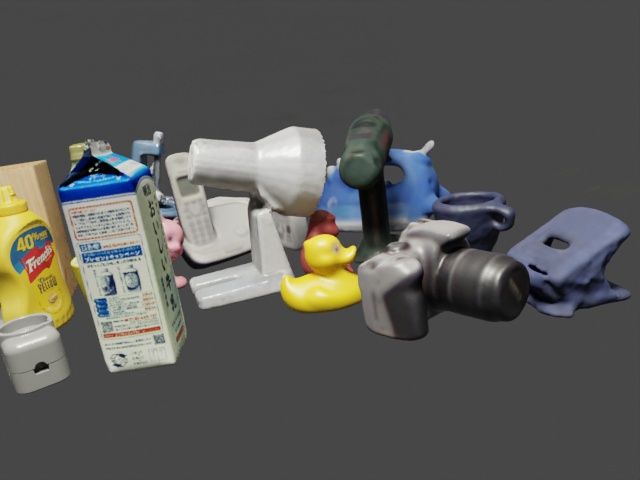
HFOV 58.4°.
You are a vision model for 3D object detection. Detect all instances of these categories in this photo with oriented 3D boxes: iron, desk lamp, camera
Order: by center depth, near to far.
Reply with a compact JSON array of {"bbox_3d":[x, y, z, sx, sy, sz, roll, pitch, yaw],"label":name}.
[{"bbox_3d":[0.131,0.037,0.589,0.143,0.101,0.136,-20,19,-36],"label":"camera"},{"bbox_3d":[-0.086,-0.038,0.765,0.203,0.214,0.117,-14,16,-18],"label":"desk lamp"},{"bbox_3d":[0.093,-0.093,1.008,0.257,0.141,0.119,-2,16,21],"label":"iron"}]

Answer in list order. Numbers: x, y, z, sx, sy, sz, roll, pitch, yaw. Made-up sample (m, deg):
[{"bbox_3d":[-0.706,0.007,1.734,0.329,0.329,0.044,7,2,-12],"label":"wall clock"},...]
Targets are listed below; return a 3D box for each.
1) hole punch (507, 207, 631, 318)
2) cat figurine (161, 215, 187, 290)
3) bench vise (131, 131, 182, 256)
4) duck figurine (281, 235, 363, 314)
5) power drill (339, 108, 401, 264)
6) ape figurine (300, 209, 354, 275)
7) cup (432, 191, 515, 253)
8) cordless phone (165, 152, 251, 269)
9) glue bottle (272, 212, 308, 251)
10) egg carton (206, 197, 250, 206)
[{"bbox_3d":[0.257,0.020,0.601,0.101,0.091,0.108,-11,15,-9],"label":"hole punch"},{"bbox_3d":[-0.245,0.018,0.832,0.128,0.118,0.067,-22,20,-40],"label":"cat figurine"},{"bbox_3d":[-0.314,-0.069,0.991,0.207,0.220,0.121,-10,15,-7],"label":"bench vise"},{"bbox_3d":[0.001,0.037,0.689,0.104,0.086,0.077,-9,15,-3],"label":"duck figurine"},{"bbox_3d":[0.078,-0.080,0.839,0.075,0.208,0.230,-5,16,13],"label":"power drill"},{"bbox_3d":[0.007,0.003,0.798,0.076,0.092,0.078,-4,16,17],"label":"ape figurine"},{"bbox_3d":[0.200,-0.006,0.721,0.092,0.095,0.117,-17,17,-28],"label":"cup"},{"bbox_3d":[-0.174,-0.056,0.935,0.148,0.185,0.093,-19,19,-34],"label":"cordless phone"},{"bbox_3d":[-0.056,-0.071,0.948,0.037,0.173,0.077,-17,18,-28],"label":"glue bottle"},{"bbox_3d":[-0.193,-0.041,1.109,0.149,0.069,0.107,5,21,42],"label":"egg carton"}]
